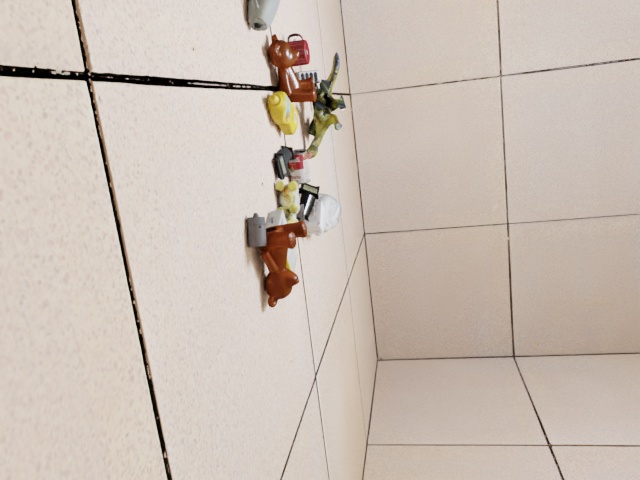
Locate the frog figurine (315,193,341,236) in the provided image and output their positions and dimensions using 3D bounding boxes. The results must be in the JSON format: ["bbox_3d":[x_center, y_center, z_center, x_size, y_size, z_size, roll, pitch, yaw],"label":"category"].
[{"bbox_3d":[0.006,-0.095,1.892,0.137,0.121,0.162,50,29,-8],"label":"frog figurine"}]

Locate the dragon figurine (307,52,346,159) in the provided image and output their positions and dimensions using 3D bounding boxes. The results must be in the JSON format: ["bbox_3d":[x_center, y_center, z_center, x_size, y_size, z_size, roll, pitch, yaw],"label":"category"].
[{"bbox_3d":[0.001,-0.492,1.970,0.239,0.122,0.417,-34,-139,61],"label":"dragon figurine"}]
